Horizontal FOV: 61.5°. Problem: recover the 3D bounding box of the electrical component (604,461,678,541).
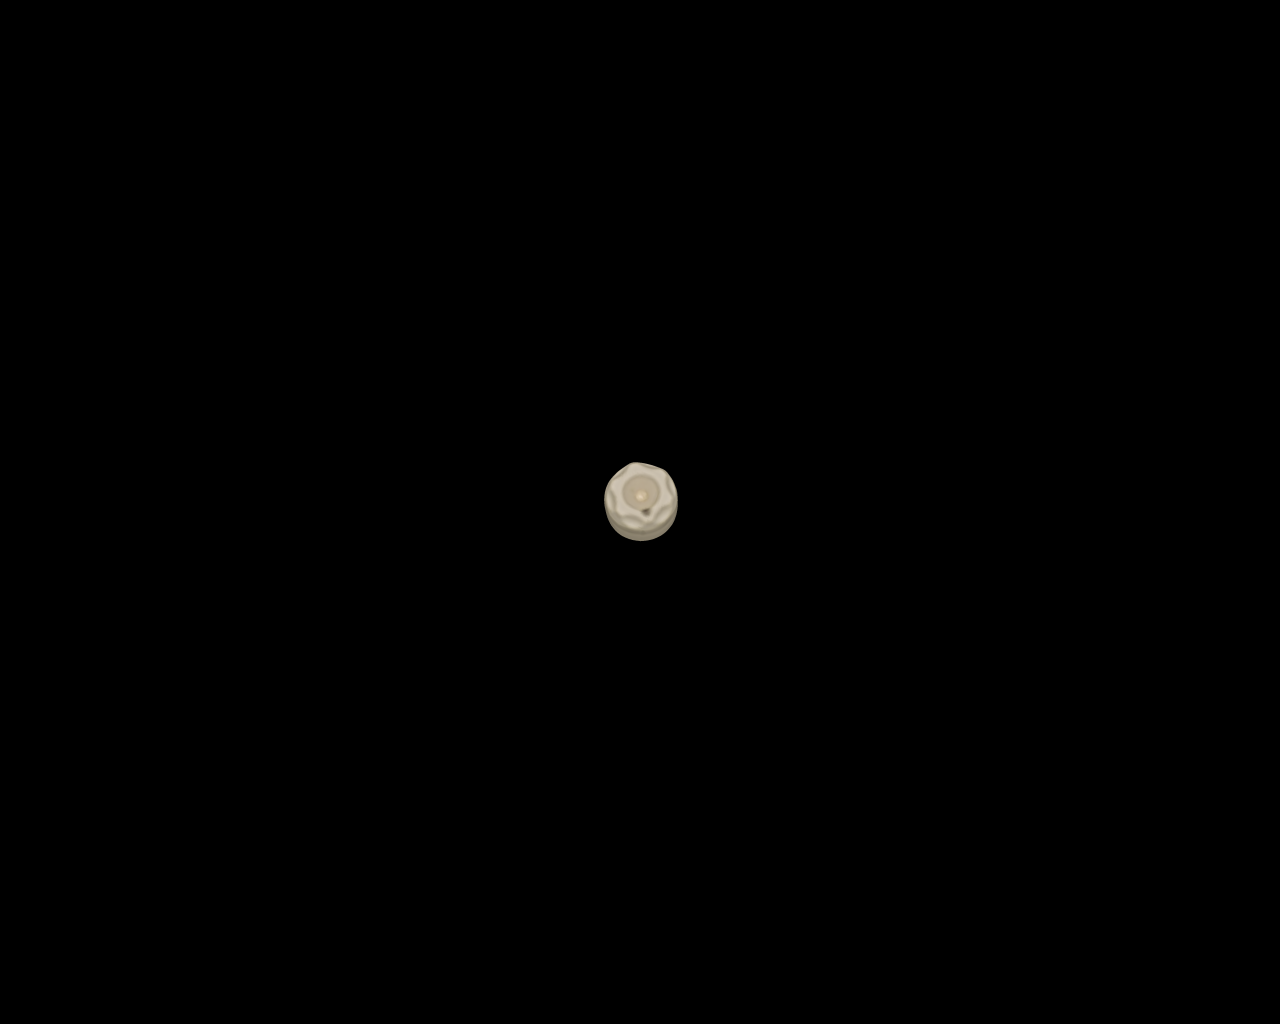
[{"bbox_3d":[0.001,-0.003,0.650,0.043,0.043,0.062,0,-18,0],"label":"electrical component"}]
